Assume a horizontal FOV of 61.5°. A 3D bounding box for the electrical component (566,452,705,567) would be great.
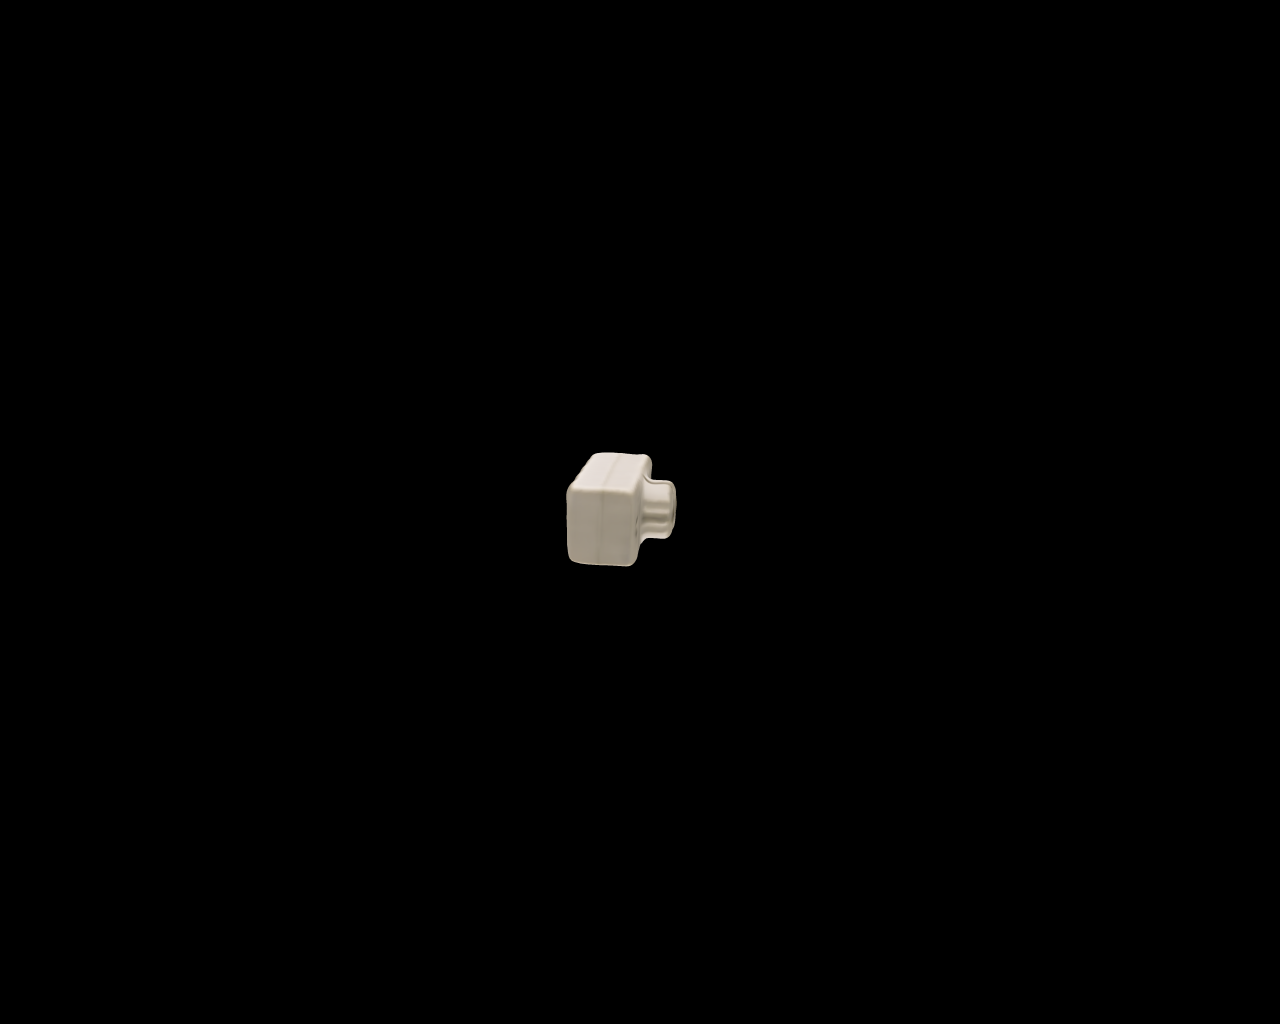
[{"bbox_3d":[0.001,-0.003,0.650,0.076,0.047,0.083,2,18,7],"label":"electrical component"}]
